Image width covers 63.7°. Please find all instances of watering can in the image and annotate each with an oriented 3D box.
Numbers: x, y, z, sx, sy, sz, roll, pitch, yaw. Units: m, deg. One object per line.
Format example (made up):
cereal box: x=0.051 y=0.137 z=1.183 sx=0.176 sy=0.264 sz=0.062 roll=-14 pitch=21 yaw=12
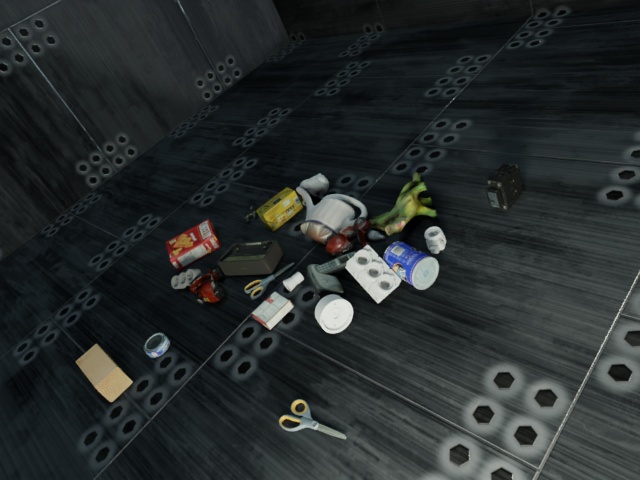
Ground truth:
watering can: x=0.006 y=-0.097 z=1.933 sx=0.349 sy=0.101 sz=0.228 roll=17 pitch=53 yaw=31

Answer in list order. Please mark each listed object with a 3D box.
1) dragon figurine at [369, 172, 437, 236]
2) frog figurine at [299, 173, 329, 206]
dragon figurine: x=0.277 y=-0.122 z=1.818 sx=0.241 sy=0.121 sz=0.417 roll=-26 pitch=18 yaw=12
frog figurine: x=-0.019 y=-0.229 z=2.129 sx=0.136 sy=0.121 sz=0.163 roll=-23 pitch=41 yaw=42
